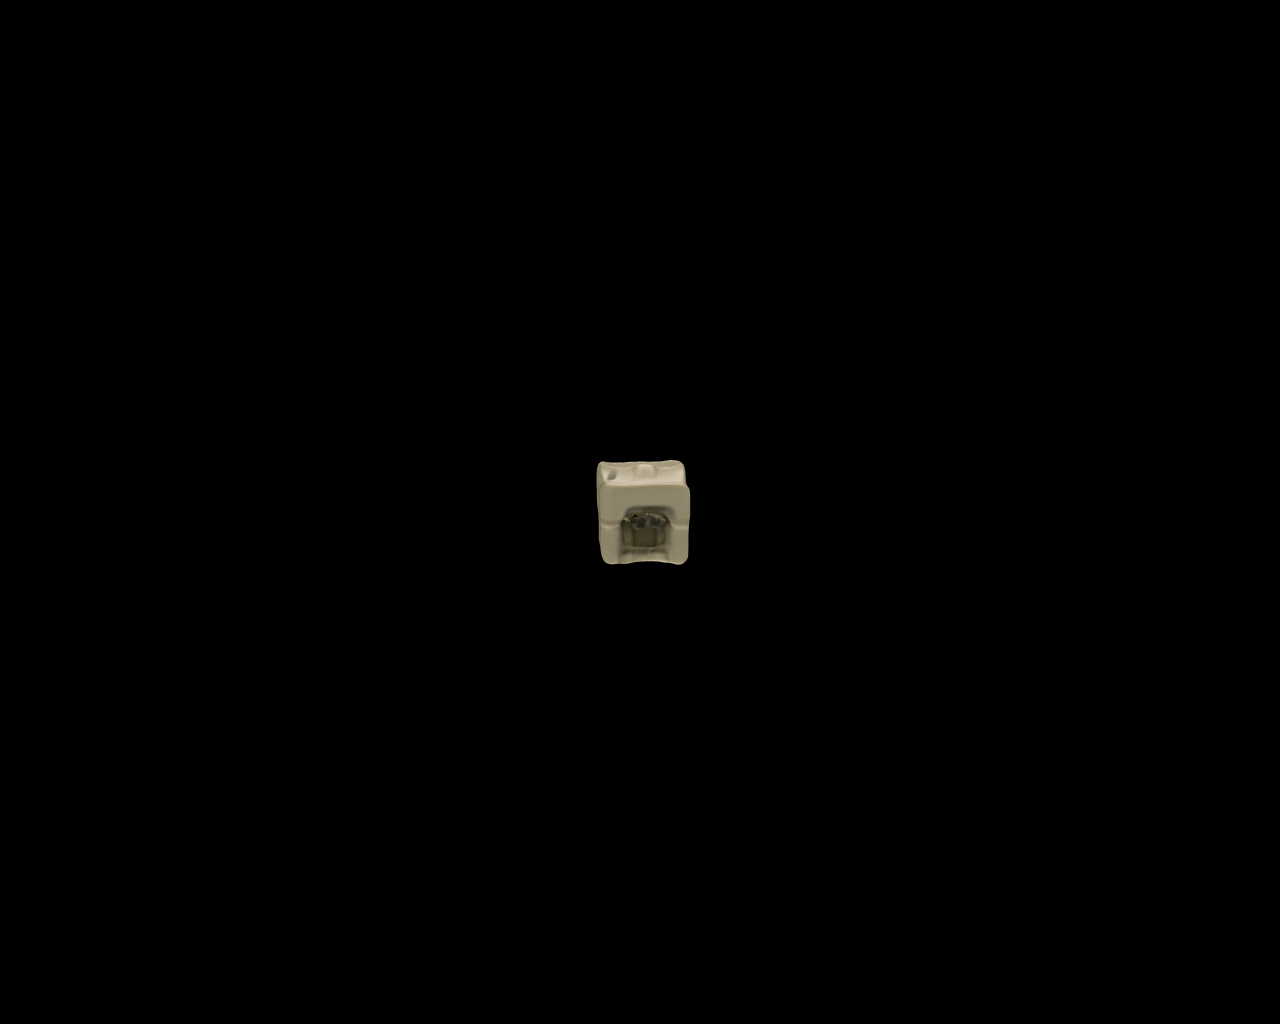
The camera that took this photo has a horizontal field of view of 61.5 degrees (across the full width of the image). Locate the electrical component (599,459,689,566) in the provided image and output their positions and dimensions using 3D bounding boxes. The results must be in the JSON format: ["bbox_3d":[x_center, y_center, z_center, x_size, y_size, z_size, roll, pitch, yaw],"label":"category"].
[{"bbox_3d":[0.001,-0.003,0.650,0.050,0.055,0.089,0,7,-4],"label":"electrical component"}]
